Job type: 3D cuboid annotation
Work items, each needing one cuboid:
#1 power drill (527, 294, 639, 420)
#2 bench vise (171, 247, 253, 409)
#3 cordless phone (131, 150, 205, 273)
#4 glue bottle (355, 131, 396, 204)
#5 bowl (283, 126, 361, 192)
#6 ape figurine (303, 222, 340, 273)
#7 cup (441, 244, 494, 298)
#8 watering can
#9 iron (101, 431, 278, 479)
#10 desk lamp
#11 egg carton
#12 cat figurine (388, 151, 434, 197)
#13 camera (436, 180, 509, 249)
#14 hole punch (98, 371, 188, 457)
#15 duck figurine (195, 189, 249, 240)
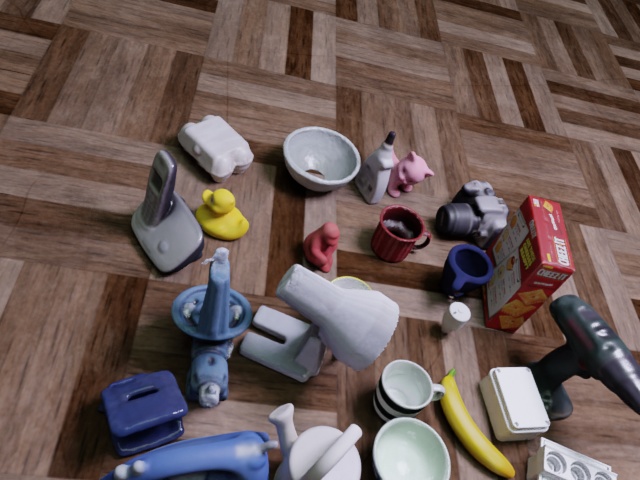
[{"bbox_3d":[0.437,0.219,0.961,0.076,0.208,0.229,-3,54,-20],"label":"power drill"},{"bbox_3d":[-0.145,0.127,0.836,0.122,0.219,0.207,-11,56,-25],"label":"bench vise"},{"bbox_3d":[-0.252,-0.047,0.964,0.094,0.185,0.147,-26,64,-33],"label":"cordless phone"},{"bbox_3d":[0.123,-0.157,1.184,0.037,0.173,0.078,-13,57,-26],"label":"glue bottle"},{"bbox_3d":[-0.003,-0.158,1.209,0.167,0.074,0.167,9,50,-11],"label":"bowl"},{"bbox_3d":[0.010,0.004,1.071,0.076,0.092,0.078,43,52,18],"label":"ape figurine"},{"bbox_3d":[0.266,0.077,1.094,0.091,0.095,0.118,34,50,10],"label":"cup"},{"bbox_3d":[-0.003,0.298,0.762,0.173,0.194,0.101,26,49,4],"label":"watering can"},{"bbox_3d":[-0.178,0.301,0.737,0.259,0.141,0.118,-2,53,-19],"label":"iron"},{"bbox_3d":[-0.005,0.133,0.882,0.203,0.213,0.118,22,49,1],"label":"desk lamp"},{"bbox_3d":[-0.214,-0.188,1.167,0.150,0.069,0.107,43,52,17],"label":"egg carton"},{"bbox_3d":[0.181,-0.159,1.242,0.067,0.117,0.127,-24,63,-32],"label":"cat figurine"},{"bbox_3d":[0.318,-0.062,1.220,0.137,0.101,0.143,0,52,-18],"label":"camera"},{"bbox_3d":[-0.249,0.233,0.802,0.109,0.091,0.101,-13,57,-27],"label":"hole punch"},{"bbox_3d":[-0.178,-0.054,1.060,0.104,0.086,0.078,29,49,6],"label":"duck figurine"}]
